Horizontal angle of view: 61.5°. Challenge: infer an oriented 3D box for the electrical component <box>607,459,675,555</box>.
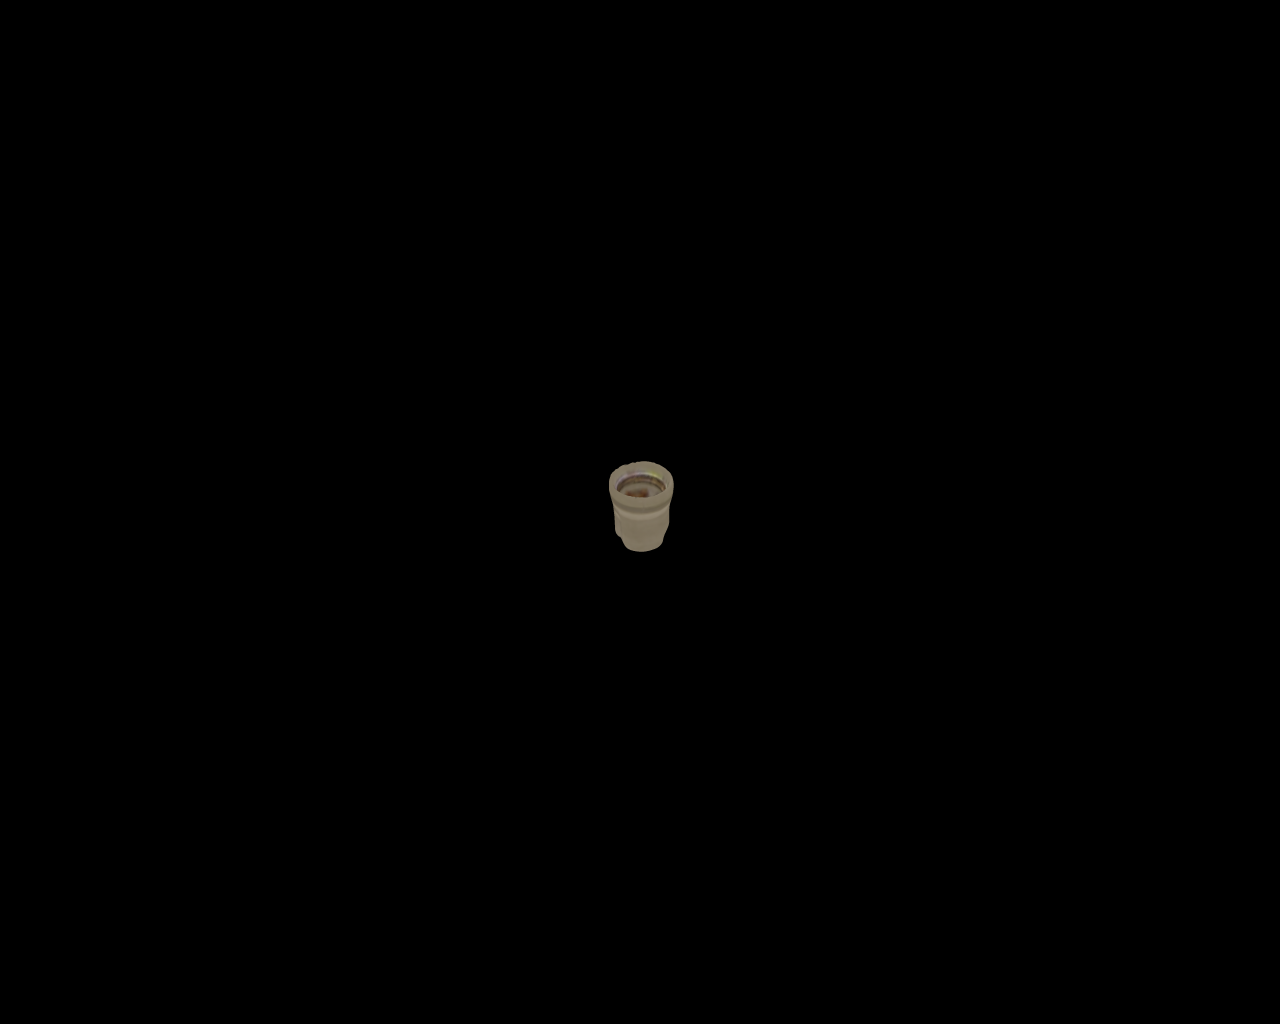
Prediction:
[{"bbox_3d":[0.001,-0.003,0.650,0.040,0.046,0.040,0,38,0],"label":"electrical component"}]
